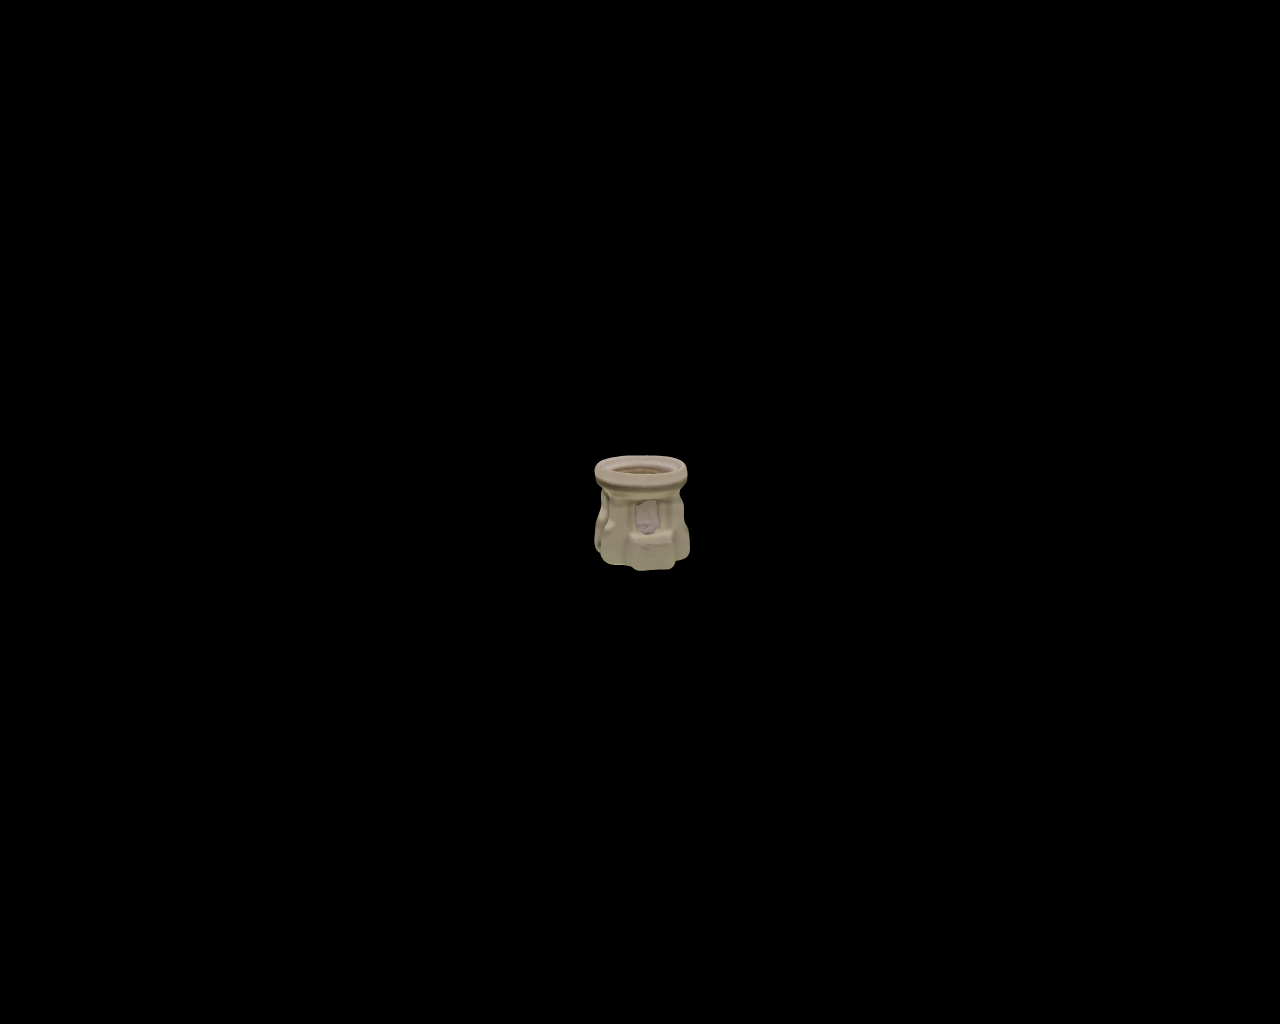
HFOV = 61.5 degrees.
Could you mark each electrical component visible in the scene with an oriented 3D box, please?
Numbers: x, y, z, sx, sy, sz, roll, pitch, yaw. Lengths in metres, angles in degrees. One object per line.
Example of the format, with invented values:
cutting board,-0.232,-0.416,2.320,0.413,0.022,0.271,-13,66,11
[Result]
electrical component,0.001,-0.003,0.650,0.058,0.056,0.078,-3,16,-11
